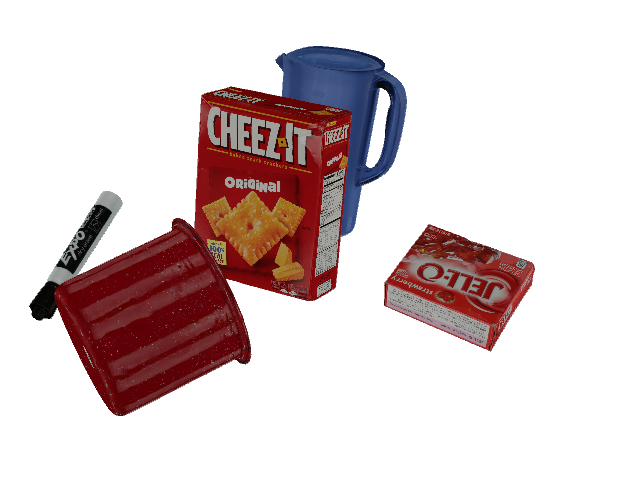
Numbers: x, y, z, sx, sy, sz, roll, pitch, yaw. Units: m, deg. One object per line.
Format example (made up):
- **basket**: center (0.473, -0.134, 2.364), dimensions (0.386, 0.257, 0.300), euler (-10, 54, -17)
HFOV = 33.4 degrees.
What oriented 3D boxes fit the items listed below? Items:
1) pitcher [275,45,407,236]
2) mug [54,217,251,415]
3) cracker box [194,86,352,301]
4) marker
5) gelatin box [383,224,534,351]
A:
- **pitcher**: center (0.015, -0.127, 1.409), dimensions (0.144, 0.243, 0.149), euler (-2, 23, -19)
- **mug**: center (-0.100, 0.047, 0.613), dimensions (0.081, 0.093, 0.117), euler (-26, 5, -18)
- **cracker box**: center (-0.059, -0.053, 1.212), dimensions (0.164, 0.214, 0.072), euler (15, 22, 25)
- **marker**: center (-0.186, 0.011, 0.814), dimensions (0.020, 0.121, 0.020), euler (16, -36, 12)
- **gelatin box**: center (0.102, 0.032, 0.783), dimensions (0.089, 0.030, 0.073), euler (22, 48, 22)
